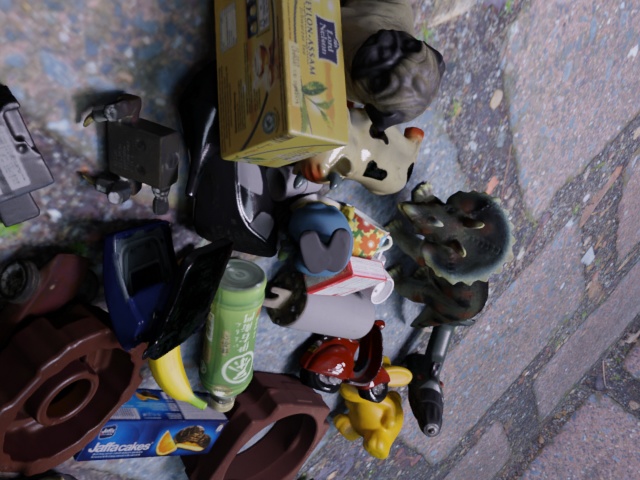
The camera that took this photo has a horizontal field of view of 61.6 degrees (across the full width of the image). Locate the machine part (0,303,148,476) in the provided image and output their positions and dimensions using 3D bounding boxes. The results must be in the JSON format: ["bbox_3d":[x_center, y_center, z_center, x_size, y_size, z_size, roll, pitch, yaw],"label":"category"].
[{"bbox_3d":[-0.252,0.143,0.520,0.179,0.056,0.179,-44,157,-24],"label":"machine part"}]

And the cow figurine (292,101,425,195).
[{"bbox_3d":[0.039,-0.102,0.618,0.194,0.086,0.127,20,79,-51],"label":"cow figurine"}]

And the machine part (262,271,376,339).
[{"bbox_3d":[0.006,0.096,0.769,0.243,0.079,0.079,21,104,-48],"label":"machine part"}]

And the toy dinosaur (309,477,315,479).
[{"bbox_3d":[-0.109,0.499,0.960,0.198,0.105,0.470,-42,136,-5],"label":"toy dinosaur"}]

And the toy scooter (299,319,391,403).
[{"bbox_3d":[0.052,0.186,0.879,0.184,0.075,0.135,21,81,-33],"label":"toy scooter"}]

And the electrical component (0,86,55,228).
[{"bbox_3d":[-0.258,-0.054,0.426,0.075,0.048,0.119,-24,132,-27],"label":"electrical component"}]

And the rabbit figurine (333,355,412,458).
[{"bbox_3d":[0.094,0.285,0.979,0.162,0.122,0.173,-41,121,-16],"label":"rabbit figurine"}]

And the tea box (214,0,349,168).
[{"bbox_3d":[-0.035,-0.155,0.457,0.068,0.098,0.169,0,85,-43],"label":"tea box"}]

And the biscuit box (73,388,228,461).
[{"bbox_3d":[-0.215,0.232,0.681,0.202,0.059,0.062,23,103,-49],"label":"biscuit box"}]

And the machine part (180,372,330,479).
[{"bbox_3d":[-0.096,0.306,0.832,0.201,0.087,0.201,26,99,-50],"label":"machine part"}]

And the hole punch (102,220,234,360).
[{"bbox_3d":[-0.156,0.043,0.528,0.142,0.092,0.115,-45,156,-77],"label":"hole punch"}]

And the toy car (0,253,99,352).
[{"bbox_3d":[-0.290,0.091,0.505,0.202,0.053,0.089,-56,156,5],"label":"toy car"}]

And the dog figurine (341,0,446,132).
[{"bbox_3d":[0.071,-0.186,0.520,0.172,0.191,0.121,-39,140,-15],"label":"dog figurine"}]

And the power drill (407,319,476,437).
[{"bbox_3d":[0.222,0.228,1.003,0.232,0.086,0.207,-63,165,-83],"label":"power drill"}]

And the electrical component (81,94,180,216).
[{"bbox_3d":[-0.169,-0.075,0.480,0.045,0.078,0.102,-44,157,-55],"label":"electrical component"}]

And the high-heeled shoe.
[{"bbox_3d":[-0.085,-0.075,0.581,0.248,0.086,0.145,60,40,-68],"label":"high-heeled shoe"}]

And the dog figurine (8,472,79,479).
[{"bbox_3d":[-0.284,0.291,0.541,0.219,0.108,0.191,-26,154,36],"label":"dog figurine"}]

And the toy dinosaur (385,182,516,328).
[{"bbox_3d":[0.199,0.055,0.831,0.131,0.192,0.404,-35,137,-15],"label":"toy dinosaur"}]

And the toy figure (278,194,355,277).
[{"bbox_3d":[-0.005,-0.002,0.619,0.082,0.180,0.089,24,103,-11],"label":"toy figure"}]
